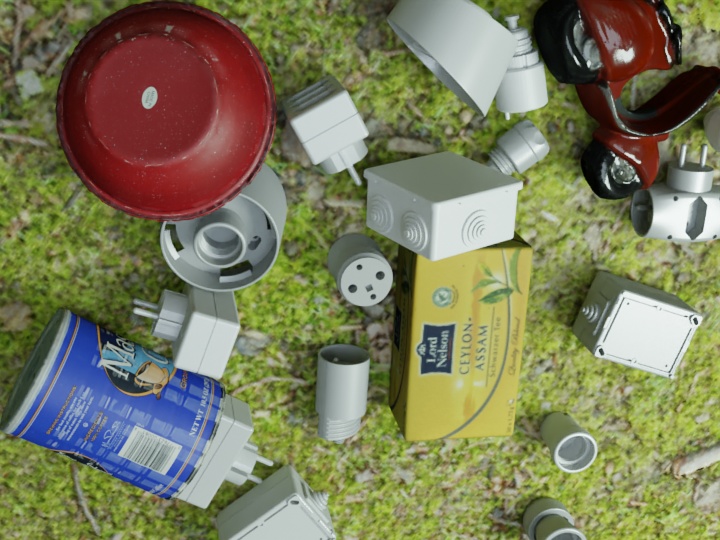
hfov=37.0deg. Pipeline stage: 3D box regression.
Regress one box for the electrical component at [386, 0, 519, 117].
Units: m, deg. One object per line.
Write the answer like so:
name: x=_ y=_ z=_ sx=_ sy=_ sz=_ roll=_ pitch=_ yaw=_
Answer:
electrical component: x=0.065 y=-0.165 z=0.787 sx=0.099 sy=0.099 sz=0.064 roll=28 pitch=96 yaw=-19

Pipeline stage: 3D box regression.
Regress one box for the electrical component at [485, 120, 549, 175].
electrical component: x=0.119 y=-0.090 z=0.859 sx=0.061 sy=0.035 sz=0.035 roll=-37 pitch=113 yaw=6

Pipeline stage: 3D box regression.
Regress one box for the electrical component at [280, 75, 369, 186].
electrical component: x=-0.019 y=-0.098 z=0.812 sx=0.047 sy=0.065 sz=0.076 roll=-29 pitch=113 yaw=1

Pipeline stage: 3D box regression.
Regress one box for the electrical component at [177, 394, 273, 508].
electrical component: x=-0.110 y=0.155 z=0.898 sx=0.076 sy=0.047 sz=0.083 roll=27 pitch=103 yaw=-19

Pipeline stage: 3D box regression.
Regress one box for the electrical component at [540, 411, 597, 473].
electrical component: x=0.184 y=0.151 z=0.954 sx=0.040 sy=0.046 sz=0.040 roll=-4 pitch=111 yaw=-10

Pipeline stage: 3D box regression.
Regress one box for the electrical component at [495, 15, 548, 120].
electrical component: x=0.122 y=-0.157 z=0.831 sx=0.040 sy=0.040 sz=0.078 roll=-13 pitch=111 yaw=-6

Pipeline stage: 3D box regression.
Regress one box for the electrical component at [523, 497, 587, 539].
electrical component: x=0.177 y=0.239 z=0.981 sx=0.045 sy=0.055 sz=0.045 roll=-4 pitch=111 yaw=-10

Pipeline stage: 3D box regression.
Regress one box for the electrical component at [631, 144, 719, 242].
electrical component: x=0.272 y=-0.066 z=0.893 sx=0.077 sy=0.043 sz=0.079 roll=-1 pitch=110 yaw=-11

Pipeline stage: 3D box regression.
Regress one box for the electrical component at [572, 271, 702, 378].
electrical component: x=0.227 y=0.043 z=0.914 sx=0.096 sy=0.061 sz=0.061 roll=17 pitch=106 yaw=-17

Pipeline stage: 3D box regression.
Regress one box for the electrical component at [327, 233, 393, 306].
electrical component: x=0.000 y=0.000 z=0.857 sx=0.045 sy=0.055 sz=0.045 roll=-4 pitch=111 yaw=-10

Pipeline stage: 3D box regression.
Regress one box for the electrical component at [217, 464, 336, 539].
electrical component: x=-0.067 y=0.214 z=0.920 sx=0.096 sy=0.061 sz=0.061 roll=-36 pitch=113 yaw=3

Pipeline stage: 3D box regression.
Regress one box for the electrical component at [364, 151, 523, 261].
electrical component: x=0.062 y=-0.050 z=0.821 sx=0.100 sy=0.100 sz=0.048 roll=-16 pitch=120 yaw=-33

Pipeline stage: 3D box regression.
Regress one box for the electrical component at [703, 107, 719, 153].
electrical component: x=0.301 y=-0.114 z=0.870 sx=0.043 sy=0.062 sz=0.043 roll=-4 pitch=111 yaw=-10

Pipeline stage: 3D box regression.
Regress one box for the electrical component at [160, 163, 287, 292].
electrical component: x=-0.106 y=-0.035 z=0.832 sx=0.099 sy=0.064 sz=0.099 roll=-2 pitch=122 yaw=-3

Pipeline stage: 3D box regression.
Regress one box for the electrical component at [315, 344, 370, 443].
electrical component: x=-0.016 y=0.107 z=0.901 sx=0.043 sy=0.043 sz=0.081 roll=0 pitch=110 yaw=-11

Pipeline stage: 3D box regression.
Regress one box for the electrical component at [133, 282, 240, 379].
electrical component: x=-0.138 y=0.038 z=0.829 sx=0.076 sy=0.083 sz=0.047 roll=17 pitch=106 yaw=-17
